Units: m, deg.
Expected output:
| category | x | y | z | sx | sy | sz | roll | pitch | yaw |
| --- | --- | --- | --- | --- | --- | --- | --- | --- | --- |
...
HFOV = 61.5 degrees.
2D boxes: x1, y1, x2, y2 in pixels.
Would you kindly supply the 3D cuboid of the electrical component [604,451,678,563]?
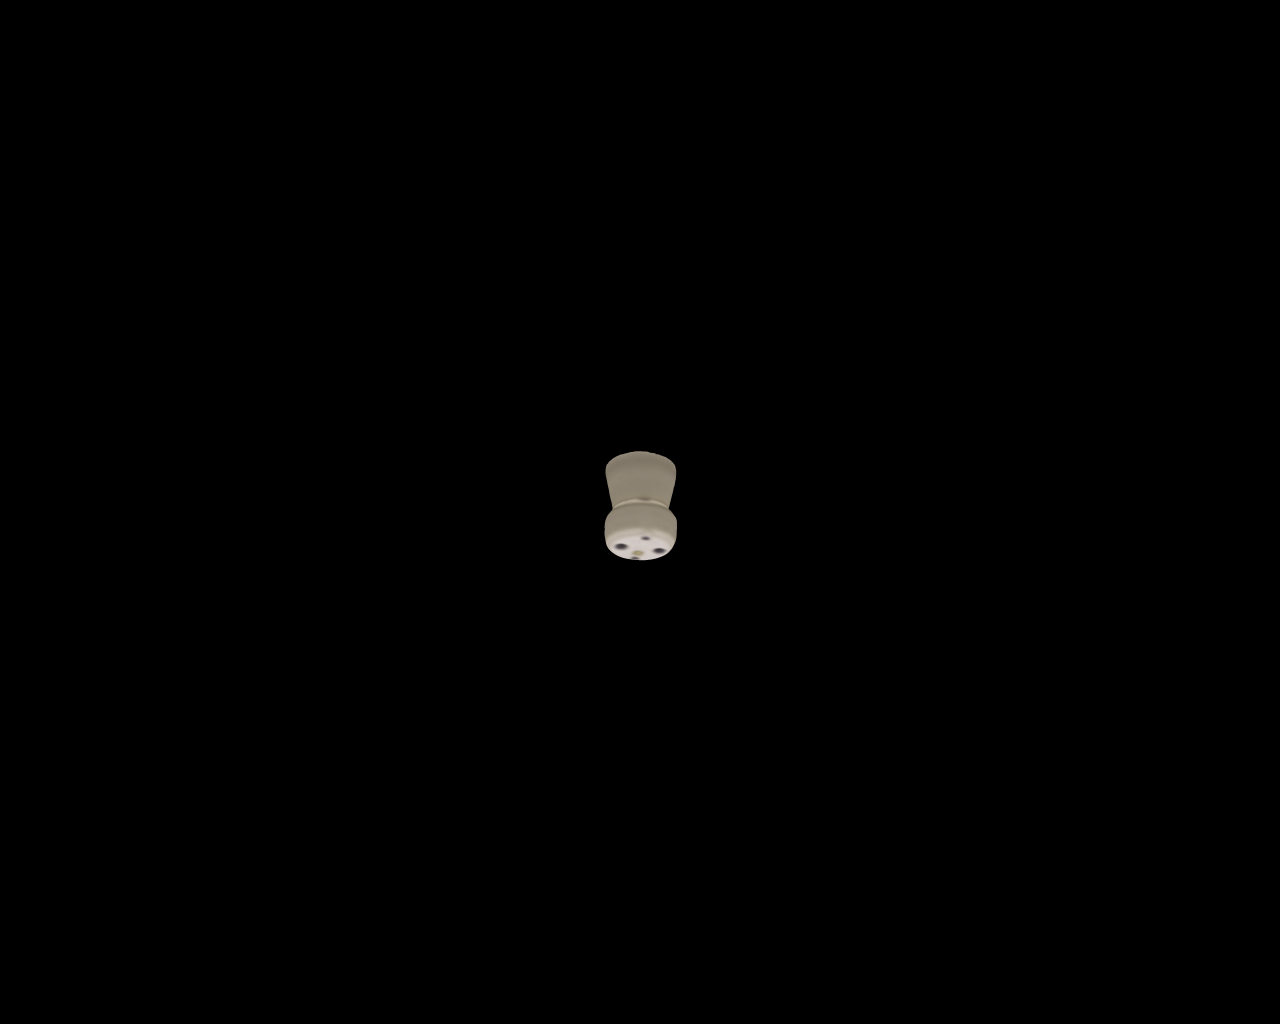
| category | x | y | z | sx | sy | sz | roll | pitch | yaw |
| --- | --- | --- | --- | --- | --- | --- | --- | --- | --- |
| electrical component | 0.001 | -0.003 | 0.650 | 0.045 | 0.055 | 0.044 | 0 | -27 | 0 |
